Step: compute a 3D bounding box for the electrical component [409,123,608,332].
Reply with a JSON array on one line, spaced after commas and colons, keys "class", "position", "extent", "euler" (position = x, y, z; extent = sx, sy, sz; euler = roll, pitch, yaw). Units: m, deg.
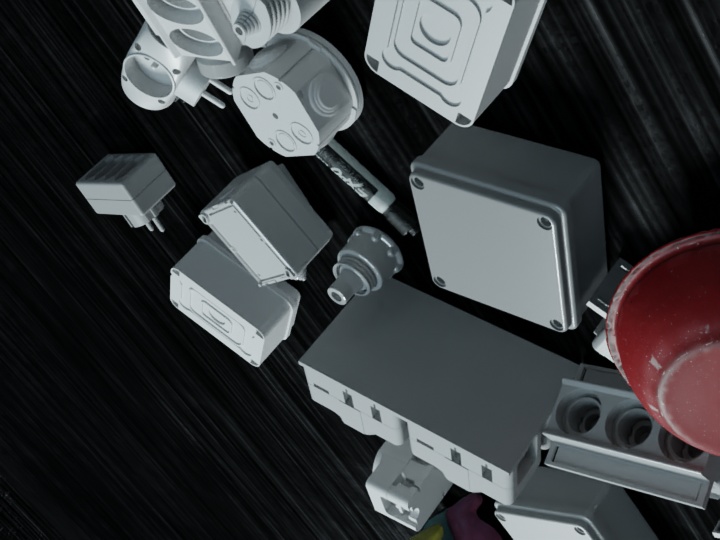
[{"class": "electrical component", "position": [0.096, -0.028, 0.682], "extent": [0.109, 0.056, 0.108], "euler": [21, 145, 32]}]

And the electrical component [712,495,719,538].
[{"class": "electrical component", "position": [0.281, 0.163, 0.736], "extent": [0.081, 0.042, 0.063], "euler": [-4, 124, 52]}]

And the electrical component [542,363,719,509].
[{"class": "electrical component", "position": [0.199, 0.116, 0.745], "extent": [0.121, 0.078, 0.063], "euler": [8, 159, 45]}]

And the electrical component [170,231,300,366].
[{"class": "electrical component", "position": [-0.117, 0.026, 1.009], "extent": [0.113, 0.057, 0.078], "euler": [36, 151, 10]}]

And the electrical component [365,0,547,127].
[{"class": "electrical component", "position": [0.055, -0.143, 0.574], "extent": [0.078, 0.057, 0.113], "euler": [35, 151, 12]}]

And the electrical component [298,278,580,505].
[{"class": "electrical component", "position": [0.061, 0.090, 0.832], "extent": [0.186, 0.105, 0.060], "euler": [25, 148, 27]}]

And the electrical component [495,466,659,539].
[{"class": "electrical component", "position": [0.188, 0.224, 0.914], "extent": [0.109, 0.056, 0.108], "euler": [-6, 126, 53]}]

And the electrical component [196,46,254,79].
[{"class": "electrical component", "position": [-0.098, -0.163, 0.749], "extent": [0.040, 0.040, 0.046], "euler": [20, 139, 33]}]

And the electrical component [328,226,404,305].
[{"class": "electrical component", "position": [0.000, 0.000, 0.828], "extent": [0.048, 0.062, 0.048], "euler": [30, 149, 20]}]

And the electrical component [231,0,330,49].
[{"class": "electrical component", "position": [-0.047, -0.164, 0.641], "extent": [0.043, 0.081, 0.043], "euler": [30, 149, 20]}]

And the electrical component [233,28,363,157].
[{"class": "electrical component", "position": [-0.042, -0.119, 0.728], "extent": [0.080, 0.051, 0.080], "euler": [30, 149, 20]}]

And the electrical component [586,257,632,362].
[{"class": "electrical component", "position": [0.182, 0.036, 0.681], "extent": [0.081, 0.042, 0.063], "euler": [37, 151, 8]}]

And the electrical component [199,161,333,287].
[{"class": "electrical component", "position": [-0.069, -0.034, 0.866], "extent": [0.096, 0.061, 0.062], "euler": [50, 150, -16]}]

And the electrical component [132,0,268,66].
[{"class": "electrical component", "position": [-0.106, -0.185, 0.661], "extent": [0.079, 0.063, 0.121], "euler": [9, 164, 13]}]

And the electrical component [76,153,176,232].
[{"class": "electrical component", "position": [-0.209, -0.065, 1.004], "extent": [0.083, 0.047, 0.075], "euler": [6, 135, 47]}]

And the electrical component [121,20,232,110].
[{"class": "electrical component", "position": [-0.132, -0.148, 0.802], "extent": [0.079, 0.044, 0.077], "euler": [32, 145, -9]}]

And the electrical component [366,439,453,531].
[{"class": "electrical component", "position": [0.050, 0.183, 0.989], "extent": [0.056, 0.089, 0.050], "euler": [20, 145, 34]}]
